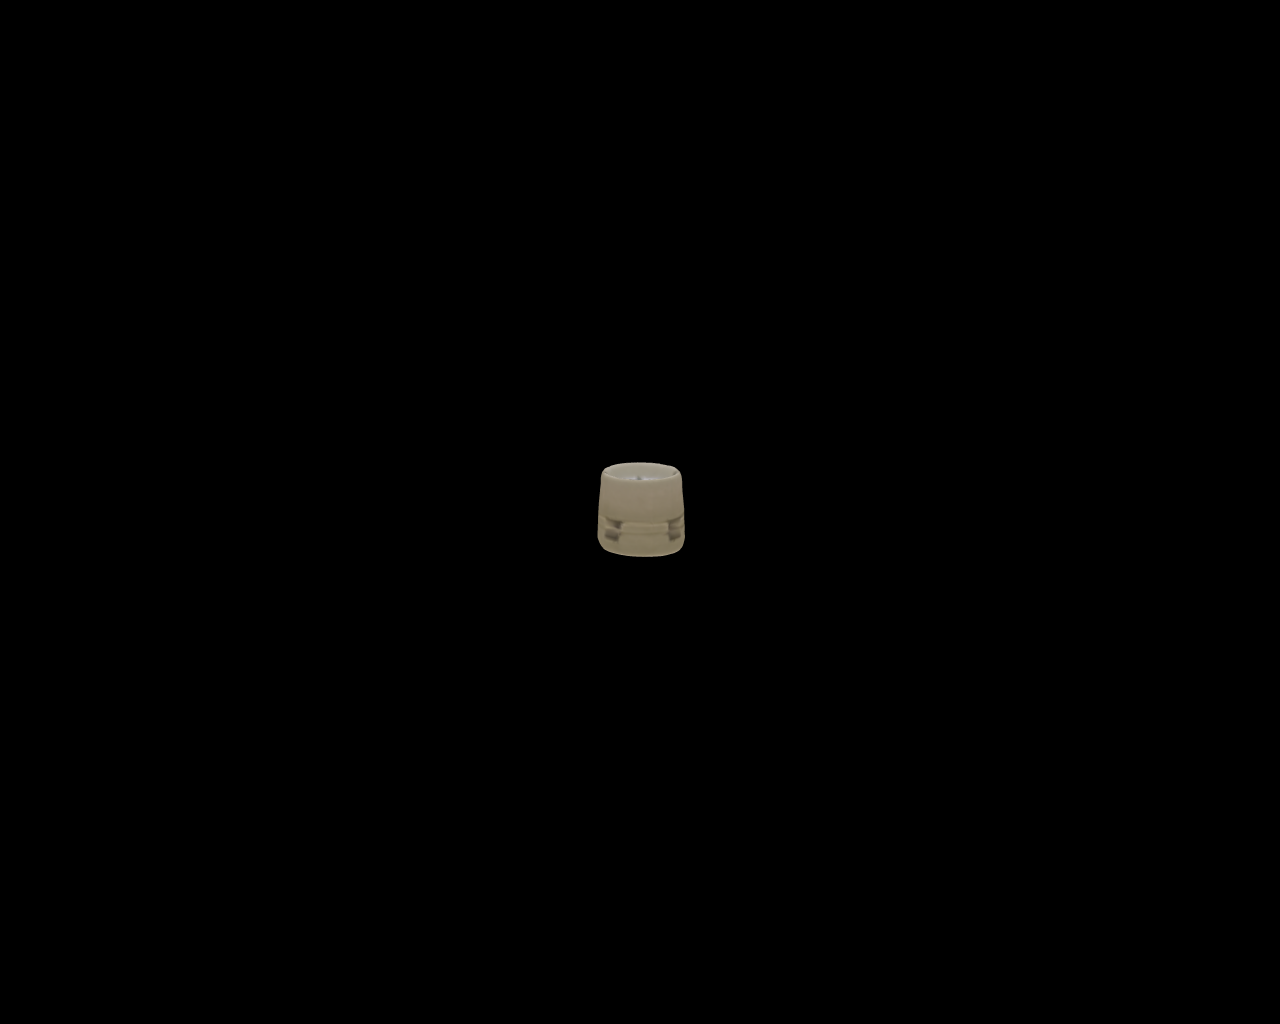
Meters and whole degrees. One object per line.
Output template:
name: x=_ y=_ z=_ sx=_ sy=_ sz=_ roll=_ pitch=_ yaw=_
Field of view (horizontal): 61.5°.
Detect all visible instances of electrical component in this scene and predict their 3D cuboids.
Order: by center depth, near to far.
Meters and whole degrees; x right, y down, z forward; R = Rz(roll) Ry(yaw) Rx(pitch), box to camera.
electrical component: x=0.001 y=-0.003 z=0.650 sx=0.055 sy=0.047 sz=0.055 roll=0 pitch=15 yaw=0
